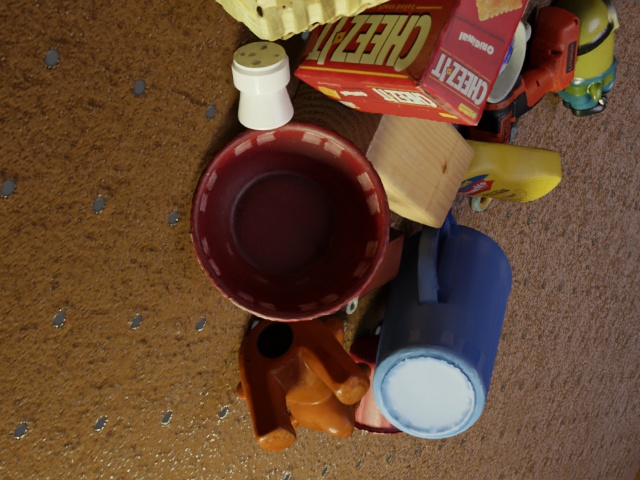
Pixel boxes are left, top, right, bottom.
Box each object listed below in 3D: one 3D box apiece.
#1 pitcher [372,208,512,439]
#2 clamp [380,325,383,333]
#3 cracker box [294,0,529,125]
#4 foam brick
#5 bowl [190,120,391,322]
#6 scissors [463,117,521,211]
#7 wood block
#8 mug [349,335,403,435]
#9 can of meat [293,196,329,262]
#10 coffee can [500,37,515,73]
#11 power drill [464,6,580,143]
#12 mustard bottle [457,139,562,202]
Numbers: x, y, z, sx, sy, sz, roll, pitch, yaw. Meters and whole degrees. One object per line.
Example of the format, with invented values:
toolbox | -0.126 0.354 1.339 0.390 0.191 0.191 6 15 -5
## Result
pitcher | 0.122 0.082 1.092 0.145 0.149 0.242 -49 -172 28
clamp | 0.095 0.160 1.281 0.120 0.039 0.171 -62 148 -18
cracker box | 0.084 -0.202 0.803 0.072 0.164 0.213 27 85 -35
foam brick | 0.041 0.018 1.072 0.078 0.053 0.051 -28 134 -50
bowl | -0.026 -0.015 0.875 0.162 0.162 0.055 -64 -173 -5
scissors | 0.232 -0.115 1.332 0.201 0.016 0.096 -50 148 -28
wood block | 0.059 -0.090 0.987 0.091 0.090 0.205 -65 151 -4
mug | 0.080 0.160 1.179 0.093 0.117 0.081 -36 136 -61
can of meat | -0.011 -0.015 0.958 0.102 0.058 0.083 -63 152 -6
coffee can | 0.121 -0.188 0.965 0.140 0.103 0.103 -23 132 -75
power drill | 0.230 -0.194 1.232 0.187 0.057 0.184 -43 147 -32
mustard bottle | 0.163 -0.077 1.152 0.191 0.096 0.058 4 79 -35
